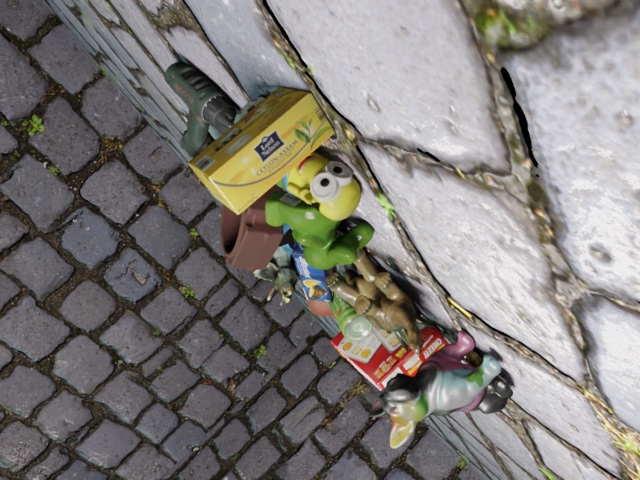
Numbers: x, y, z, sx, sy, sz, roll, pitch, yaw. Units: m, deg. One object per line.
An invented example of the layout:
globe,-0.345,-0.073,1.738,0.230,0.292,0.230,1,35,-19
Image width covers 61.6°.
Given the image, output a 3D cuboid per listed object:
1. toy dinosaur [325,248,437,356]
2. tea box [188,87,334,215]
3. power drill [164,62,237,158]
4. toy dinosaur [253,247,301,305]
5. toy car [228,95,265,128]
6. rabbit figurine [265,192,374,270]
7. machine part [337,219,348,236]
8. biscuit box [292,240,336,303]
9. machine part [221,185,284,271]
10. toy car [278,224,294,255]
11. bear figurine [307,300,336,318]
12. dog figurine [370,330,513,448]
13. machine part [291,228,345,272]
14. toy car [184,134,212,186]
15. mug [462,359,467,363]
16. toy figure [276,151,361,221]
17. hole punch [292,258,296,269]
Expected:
toy dinosaur,0.107,0.112,1.049,0.198,0.105,0.472,46,-178,-22
tea box,-0.078,-0.121,0.704,0.068,0.169,0.098,56,169,-33
power drill,-0.230,-0.230,1.083,0.232,0.086,0.207,49,159,16
toy dinosaur,-0.152,-0.020,1.350,0.131,0.192,0.405,-15,-122,-50
toy car,-0.100,-0.169,0.887,0.056,0.073,0.201,46,170,10
rabbit figurine,0.010,-0.018,0.912,0.159,0.121,0.170,16,140,29
machine part,0.007,-0.056,0.999,0.138,0.039,0.084,48,179,-17
biscuit box,-0.007,0.056,1.085,0.059,0.063,0.202,7,150,14
machine part,-0.146,-0.054,1.119,0.201,0.087,0.201,124,142,-48
toy car,-0.055,-0.032,1.199,0.103,0.109,0.161,56,-174,37
bear figurine,0.070,0.145,1.341,0.196,0.132,0.120,3,143,27
dog figurine,0.197,0.264,0.902,0.191,0.219,0.109,56,178,-39
machine part,-0.002,-0.003,1.124,0.079,0.079,0.243,40,169,38
toy car,-0.213,-0.141,1.063,0.089,0.053,0.202,27,155,-19
mug,0.268,0.271,1.086,0.110,0.081,0.107,47,160,27
toy figure,-0.015,-0.096,0.807,0.180,0.082,0.089,31,-179,36
hole punch,-0.070,0.039,1.465,0.116,0.142,0.092,42,149,-6
